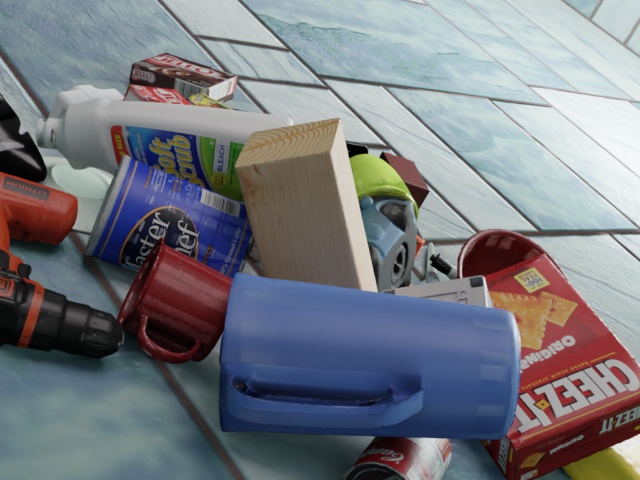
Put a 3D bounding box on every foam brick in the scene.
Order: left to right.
[{"bbox_3d":[0.103,-0.072,1.426,0.051,0.053,0.078,16,29,-24],"label":"foam brick"}]

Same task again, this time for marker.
[{"bbox_3d":[0.182,0.056,1.294,0.121,0.020,0.020,37,27,-3],"label":"marker"}]

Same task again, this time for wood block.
[{"bbox_3d":[-0.007,0.001,1.013,0.091,0.206,0.090,-8,25,12],"label":"wood block"}]

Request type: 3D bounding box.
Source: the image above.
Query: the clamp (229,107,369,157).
[{"bbox_3d":[-0.034,-0.124,1.374,0.210,0.036,0.164,18,18,-6],"label":"clamp"}]

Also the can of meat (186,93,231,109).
[{"bbox_3d":[-0.136,-0.132,1.300,0.102,0.057,0.084,29,25,1],"label":"can of meat"}]

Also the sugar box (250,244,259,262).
[{"bbox_3d":[-0.106,-0.053,1.202,0.176,0.048,0.093,35,28,15],"label":"sugar box"}]

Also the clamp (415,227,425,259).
[{"bbox_3d":[0.070,-0.035,1.347,0.172,0.039,0.120,38,34,23],"label":"clamp"}]

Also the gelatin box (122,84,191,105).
[{"bbox_3d":[-0.169,-0.138,1.198,0.089,0.030,0.073,46,27,27],"label":"gelatin box"}]

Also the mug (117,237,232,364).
[{"bbox_3d":[-0.126,0.063,0.939,0.081,0.093,0.117,27,33,-14],"label":"mug"}]

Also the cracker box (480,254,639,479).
[{"bbox_3d":[0.214,0.125,1.089,0.164,0.072,0.214,-19,44,-13],"label":"cracker box"}]

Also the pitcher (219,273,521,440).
[{"bbox_3d":[0.038,0.106,0.877,0.243,0.145,0.149,4,61,3],"label":"pitcher"}]

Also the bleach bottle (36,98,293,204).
[{"bbox_3d":[-0.156,-0.087,1.071,0.250,0.103,0.068,6,31,-3],"label":"bleach bottle"}]

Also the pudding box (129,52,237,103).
[{"bbox_3d":[-0.177,-0.206,1.385,0.113,0.039,0.090,22,26,13],"label":"pudding box"}]

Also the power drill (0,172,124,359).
[{"bbox_3d":[-0.255,0.020,0.921,0.184,0.057,0.187,19,29,-18],"label":"power drill"}]

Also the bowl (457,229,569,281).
[{"bbox_3d":[0.219,0.068,1.254,0.162,0.055,0.162,13,55,-20],"label":"bowl"}]

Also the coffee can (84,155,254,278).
[{"bbox_3d":[-0.142,-0.009,1.028,0.140,0.103,0.103,22,28,-13],"label":"coffee can"}]

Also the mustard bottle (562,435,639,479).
[{"bbox_3d":[0.324,0.211,1.138,0.096,0.058,0.191,34,27,21],"label":"mustard bottle"}]

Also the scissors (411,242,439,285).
[{"bbox_3d":[0.117,0.047,1.273,0.096,0.016,0.202,18,28,-20],"label":"scissors"}]

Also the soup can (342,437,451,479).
[{"bbox_3d":[0.066,0.197,0.907,0.068,0.069,0.102,34,27,11],"label":"soup can"}]
